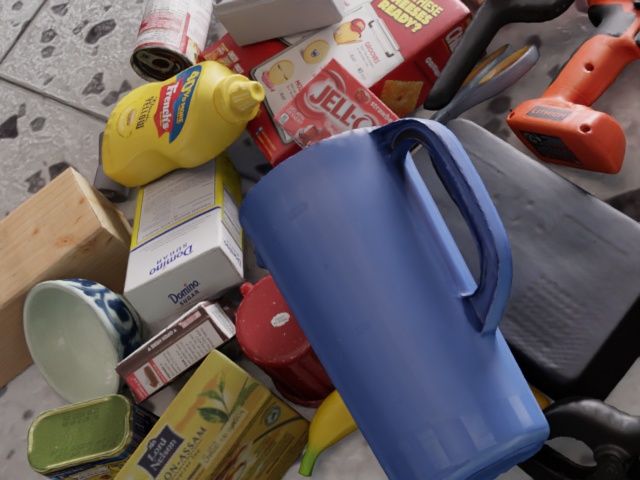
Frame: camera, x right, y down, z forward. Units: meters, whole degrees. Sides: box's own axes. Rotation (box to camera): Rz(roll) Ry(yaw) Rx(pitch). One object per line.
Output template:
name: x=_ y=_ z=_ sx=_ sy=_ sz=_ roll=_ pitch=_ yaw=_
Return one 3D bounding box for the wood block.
wood block: x=-0.272 y=0.042 z=0.983 sx=0.206 sy=0.090 sz=0.090 roll=-38 pitch=53 yaw=3

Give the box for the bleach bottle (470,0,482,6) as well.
bleach bottle: x=0.109 y=-0.297 z=1.006 sx=0.102 sy=0.068 sz=0.251 roll=-46 pitch=51 yaw=-4

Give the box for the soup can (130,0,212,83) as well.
soup can: x=-0.148 y=-0.215 z=1.081 sx=0.069 sy=0.068 sz=0.102 roll=-3 pitch=61 yaw=24

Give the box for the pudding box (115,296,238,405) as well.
pudding box: x=-0.109 y=0.087 z=0.867 sx=0.090 sy=0.113 sz=0.039 roll=-37 pitch=86 yaw=4

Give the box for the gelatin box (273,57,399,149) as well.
gelatin box: x=0.017 y=-0.095 z=0.880 sx=0.073 sy=0.030 sz=0.089 roll=-45 pitch=77 yaw=2

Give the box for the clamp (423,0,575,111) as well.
clamp: x=0.145 y=-0.202 z=0.877 sx=0.210 sy=0.036 sz=0.164 roll=-16 pitch=79 yaw=-4

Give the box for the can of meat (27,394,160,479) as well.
can of meat: x=-0.174 y=0.169 z=0.867 sx=0.102 sy=0.084 sz=0.057 roll=-17 pitch=58 yaw=17

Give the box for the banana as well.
banana: x=0.072 y=0.124 z=0.805 sx=0.198 sy=0.037 sz=0.069 roll=-18 pitch=74 yaw=18

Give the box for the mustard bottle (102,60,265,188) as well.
mustard bottle: x=-0.116 y=-0.108 z=0.942 sx=0.192 sy=0.058 sz=0.096 roll=-11 pitch=55 yaw=46

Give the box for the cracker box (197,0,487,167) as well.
cracker box: x=0.017 y=-0.166 z=0.971 sx=0.214 sy=0.072 sz=0.164 roll=-37 pitch=54 yaw=2

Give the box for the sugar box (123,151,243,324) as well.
sugar box: x=-0.115 y=-0.007 z=0.923 sx=0.093 sy=0.048 sz=0.176 roll=-26 pitch=32 yaw=12

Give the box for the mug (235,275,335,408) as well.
mug: x=-0.023 y=0.069 z=0.850 sx=0.093 sy=0.081 sz=0.117 roll=-47 pitch=54 yaw=-5

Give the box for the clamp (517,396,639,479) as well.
clamp: x=0.204 y=0.155 z=0.704 sx=0.172 sy=0.039 sz=0.120 roll=-6 pitch=94 yaw=40

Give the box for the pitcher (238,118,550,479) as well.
pitcher: x=0.058 y=0.047 z=0.721 sx=0.145 sy=0.149 sz=0.243 roll=-25 pitch=70 yaw=-10

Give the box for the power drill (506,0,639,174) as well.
power drill: x=0.244 y=-0.140 z=0.822 sx=0.187 sy=0.057 sz=0.185 roll=-53 pitch=28 yaw=-9

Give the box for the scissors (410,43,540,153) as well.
scissors: x=0.109 y=-0.102 z=0.873 sx=0.201 sy=0.016 sz=0.096 roll=-46 pitch=15 yaw=-26
